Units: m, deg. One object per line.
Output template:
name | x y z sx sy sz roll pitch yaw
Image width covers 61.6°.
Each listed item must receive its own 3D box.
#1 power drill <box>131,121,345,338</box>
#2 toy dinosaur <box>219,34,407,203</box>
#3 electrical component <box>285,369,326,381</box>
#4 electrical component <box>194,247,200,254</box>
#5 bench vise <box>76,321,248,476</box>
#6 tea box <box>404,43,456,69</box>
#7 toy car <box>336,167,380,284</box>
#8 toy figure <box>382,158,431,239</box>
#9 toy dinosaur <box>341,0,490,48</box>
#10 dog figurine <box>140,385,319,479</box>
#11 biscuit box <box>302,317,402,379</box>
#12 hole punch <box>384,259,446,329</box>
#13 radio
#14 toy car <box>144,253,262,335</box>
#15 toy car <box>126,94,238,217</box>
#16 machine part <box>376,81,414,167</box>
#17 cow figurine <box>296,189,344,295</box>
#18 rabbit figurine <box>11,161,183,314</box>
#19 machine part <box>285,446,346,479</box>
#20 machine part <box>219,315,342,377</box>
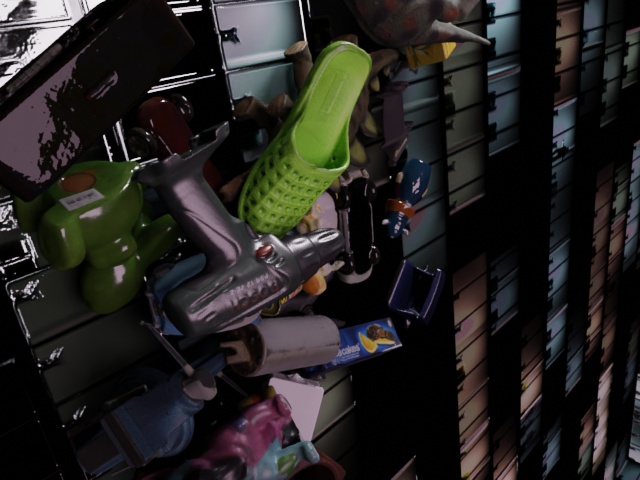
power drill | -0.091 -0.020 0.589 0.232 0.086 0.207 -36 116 -29
toy dinosaur | 0.017 -0.196 0.800 0.471 0.105 0.198 -49 138 -28
electrical component | -0.029 0.248 0.923 0.094 0.021 0.063 19 87 -47
electrical component | -0.139 0.052 0.744 0.078 0.045 0.102 -21 115 -38
bench vise | -0.182 0.190 0.662 0.223 0.129 0.240 -49 172 23
tea box | 0.168 -0.382 0.886 0.098 0.068 0.169 -56 131 -49
toy car | 0.057 -0.023 0.913 0.073 0.056 0.201 -18 112 -34
toy figure | 0.158 -0.074 0.997 0.154 0.064 0.058 -64 172 -5
toy dinosaur | 0.091 -0.352 0.751 0.192 0.131 0.404 -42 124 12
dog figurine | -0.126 0.294 0.717 0.219 0.191 0.108 -27 90 -17
biscuit box | 0.053 0.187 0.946 0.202 0.063 0.059 -5 68 -44
hole punch | 0.206 0.110 1.075 0.115 0.092 0.142 32 75 -48
radio | -0.243 -0.147 0.526 0.229 0.131 0.073 -52 131 -21
toy car | -0.125 0.066 0.663 0.162 0.103 0.109 -16 110 -30
toy car | -0.164 -0.086 0.678 0.201 0.053 0.089 61 42 -36
machine part | 0.120 -0.188 0.852 0.084 0.039 0.138 -54 150 -26
cow figurine | -0.003 -0.002 0.849 0.098 0.068 0.167 -22 112 -48
rabbit figurine | -0.242 -0.001 0.605 0.159 0.121 0.170 -39 144 -40
machine part | -0.058 0.438 0.900 0.201 0.087 0.201 -54 131 -19
machine part | -0.049 0.148 0.774 0.243 0.079 0.079 4 98 -51
